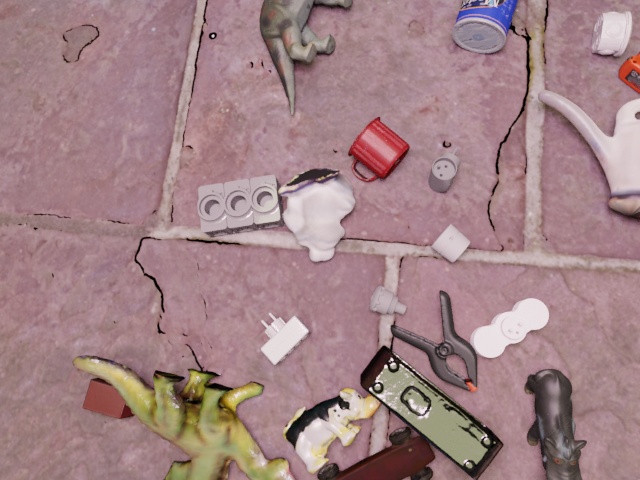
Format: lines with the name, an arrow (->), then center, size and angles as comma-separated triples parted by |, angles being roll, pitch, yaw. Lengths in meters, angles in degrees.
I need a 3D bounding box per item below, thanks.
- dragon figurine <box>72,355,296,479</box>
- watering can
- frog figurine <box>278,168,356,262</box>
dragon figurine -> -0.232, 0.340, 0.864 | 0.410, 0.122, 0.243 | 10, 87, 4
watering can -> 0.546, -0.147, 0.895 | 0.348, 0.103, 0.226 | 10, 79, 8
frog figurine -> 0.003, -0.048, 0.951 | 0.138, 0.124, 0.157 | -22, 112, -8
